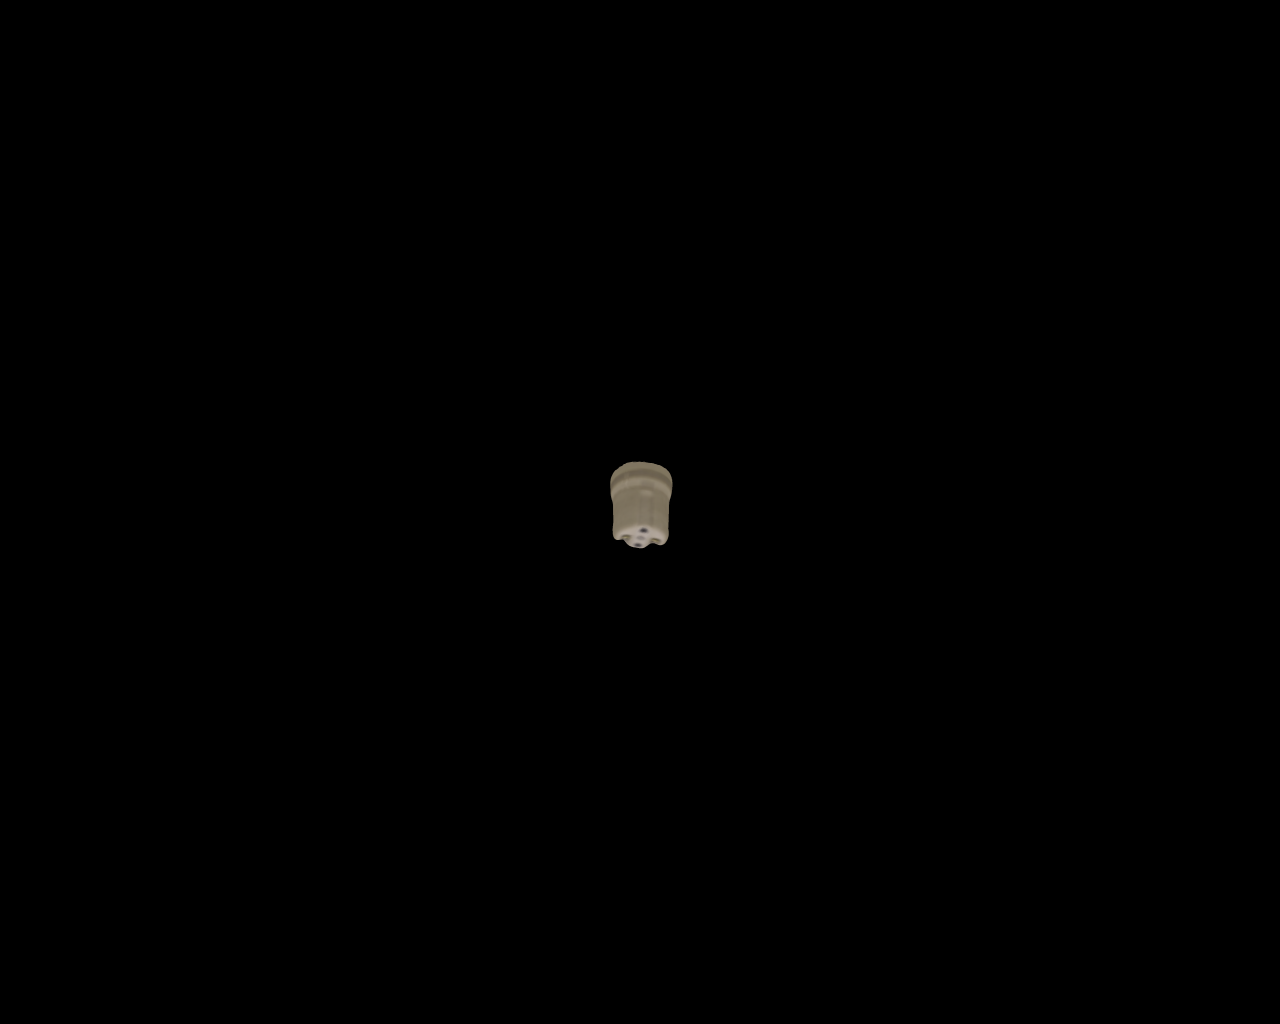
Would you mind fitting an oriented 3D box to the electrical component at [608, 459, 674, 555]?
[{"bbox_3d":[0.001,-0.003,0.650,0.040,0.046,0.040,0,-35,0],"label":"electrical component"}]
